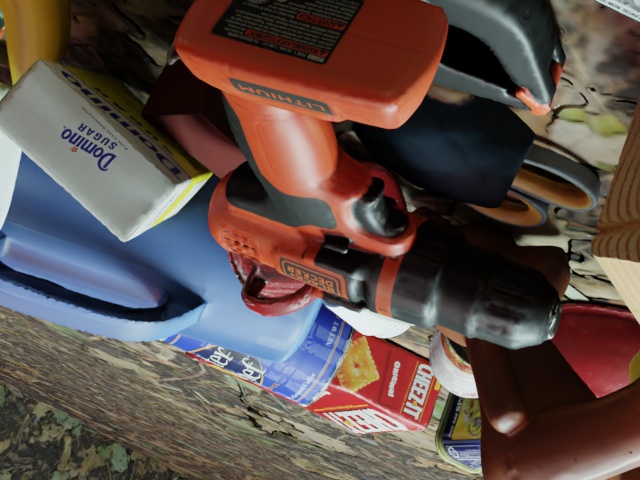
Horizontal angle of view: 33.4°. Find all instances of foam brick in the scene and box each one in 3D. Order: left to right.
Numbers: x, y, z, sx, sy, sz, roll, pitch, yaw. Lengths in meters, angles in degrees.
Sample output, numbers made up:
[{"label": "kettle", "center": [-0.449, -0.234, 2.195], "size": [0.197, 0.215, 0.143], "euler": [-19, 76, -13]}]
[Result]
[{"label": "foam brick", "center": [-0.050, -0.071, 0.596], "size": [0.051, 0.053, 0.078], "euler": [5, 154, 44]}]

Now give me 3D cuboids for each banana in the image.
[{"label": "banana", "center": [-0.155, -0.132, 0.527], "size": [0.037, 0.069, 0.198], "euler": [8, 155, 5]}]

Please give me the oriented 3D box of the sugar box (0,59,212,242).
[{"label": "sugar box", "center": [-0.113, -0.052, 0.598], "size": [0.093, 0.048, 0.176], "euler": [43, -178, -5]}]

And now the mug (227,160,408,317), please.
[{"label": "mug", "center": [-0.004, 0.001, 0.651], "size": [0.082, 0.117, 0.093], "euler": [0, 131, 39]}]

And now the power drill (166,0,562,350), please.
[{"label": "power drill", "center": [0.020, -0.027, 0.469], "size": [0.185, 0.057, 0.187], "euler": [18, 151, 19]}]

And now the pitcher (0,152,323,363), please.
[{"label": "pitcher", "center": [-0.118, 0.005, 0.737], "size": [0.242, 0.149, 0.145], "euler": [21, 169, -10]}]

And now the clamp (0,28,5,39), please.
[{"label": "clamp", "center": [-0.280, -0.161, 0.594], "size": [0.209, 0.036, 0.165], "euler": [33, 160, -30]}]

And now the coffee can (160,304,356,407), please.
[{"label": "coffee can", "center": [-0.054, 0.065, 0.891], "size": [0.140, 0.102, 0.103], "euler": [27, 161, -14]}]

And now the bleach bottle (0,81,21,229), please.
[{"label": "bleach bottle", "center": [-0.287, -0.082, 0.683], "size": [0.251, 0.102, 0.067], "euler": [22, -169, 39]}]

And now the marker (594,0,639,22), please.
[{"label": "marker", "center": [0.124, -0.090, 0.399], "size": [0.121, 0.020, 0.020], "euler": [25, 161, -6]}]

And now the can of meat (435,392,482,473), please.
[{"label": "can of meat", "center": [0.147, 0.134, 0.858], "size": [0.057, 0.102, 0.084], "euler": [29, 158, -18]}]

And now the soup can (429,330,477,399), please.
[{"label": "soup can", "center": [0.117, 0.074, 0.776], "size": [0.068, 0.068, 0.102], "euler": [20, 162, 6]}]

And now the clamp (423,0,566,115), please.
[{"label": "clamp", "center": [0.036, -0.107, 0.424], "size": [0.171, 0.039, 0.120], "euler": [24, 167, -14]}]

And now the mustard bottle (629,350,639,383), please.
[{"label": "mustard bottle", "center": [0.294, 0.110, 0.675], "size": [0.191, 0.058, 0.096], "euler": [30, 132, -23]}]

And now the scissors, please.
[{"label": "scissors", "center": [0.053, -0.052, 0.588], "size": [0.202, 0.016, 0.096], "euler": [20, 161, 8]}]

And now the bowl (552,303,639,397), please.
[{"label": "bowl", "center": [0.222, 0.104, 0.761], "size": [0.162, 0.055, 0.162], "euler": [20, 161, 7]}]

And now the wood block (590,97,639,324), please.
[{"label": "wood block", "center": [0.211, 0.022, 0.496], "size": [0.091, 0.090, 0.205], "euler": [9, 157, 38]}]

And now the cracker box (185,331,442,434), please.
[{"label": "cracker box", "center": [-0.011, 0.121, 1.044], "size": [0.213, 0.072, 0.164], "euler": [27, 161, -15]}]
